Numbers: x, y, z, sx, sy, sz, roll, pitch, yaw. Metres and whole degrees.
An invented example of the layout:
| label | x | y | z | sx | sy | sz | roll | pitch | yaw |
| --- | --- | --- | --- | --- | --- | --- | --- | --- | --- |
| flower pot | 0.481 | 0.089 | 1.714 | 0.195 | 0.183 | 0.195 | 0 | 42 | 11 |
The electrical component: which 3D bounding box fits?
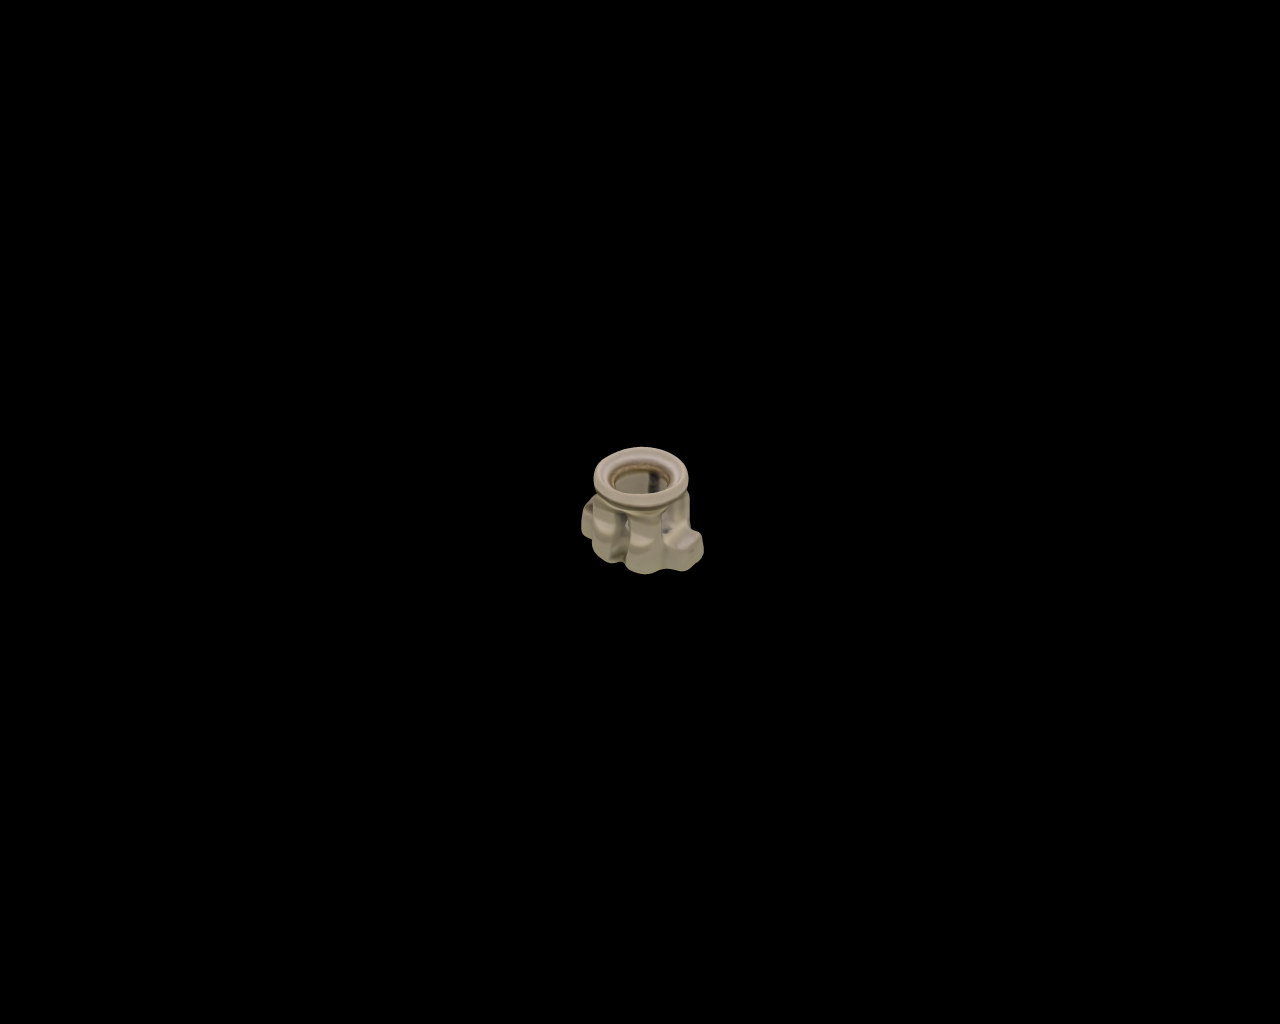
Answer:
| label | x | y | z | sx | sy | sz | roll | pitch | yaw |
| --- | --- | --- | --- | --- | --- | --- | --- | --- | --- |
| electrical component | 0.001 | -0.003 | 0.650 | 0.078 | 0.056 | 0.058 | 21 | 41 | 26 |
